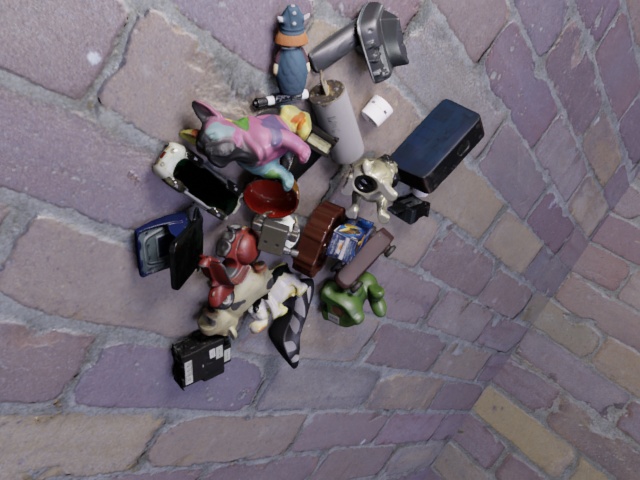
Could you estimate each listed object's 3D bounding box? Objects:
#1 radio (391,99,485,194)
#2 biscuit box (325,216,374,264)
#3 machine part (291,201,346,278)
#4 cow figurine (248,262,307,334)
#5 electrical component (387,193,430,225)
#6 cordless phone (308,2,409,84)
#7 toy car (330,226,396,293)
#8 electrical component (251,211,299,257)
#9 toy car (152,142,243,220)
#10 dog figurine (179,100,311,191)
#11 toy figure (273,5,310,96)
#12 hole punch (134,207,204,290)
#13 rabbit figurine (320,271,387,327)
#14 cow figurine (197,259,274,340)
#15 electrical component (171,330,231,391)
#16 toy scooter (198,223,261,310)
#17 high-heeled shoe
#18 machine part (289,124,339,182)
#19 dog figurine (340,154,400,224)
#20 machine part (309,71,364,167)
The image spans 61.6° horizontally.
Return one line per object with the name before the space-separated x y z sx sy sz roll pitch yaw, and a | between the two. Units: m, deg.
radio | 0.287 -0.229 1.319 0.229 0.131 0.073 -48 140 -6
biscuit box | 0.073 -0.006 1.261 0.202 0.059 0.062 -41 153 -69
machine part | -0.002 -0.004 1.208 0.179 0.056 0.179 -61 169 -21
cow figurine | -0.115 0.133 1.231 0.167 0.098 0.068 -43 174 -1
electrical component | 0.229 -0.078 1.424 0.119 0.075 0.047 -26 134 -35
cordless phone | 0.072 -0.358 1.056 0.184 0.089 0.146 -35 141 -5
toy car | 0.112 0.048 1.385 0.202 0.089 0.053 -45 173 -22
electrical component | -0.086 -0.013 1.071 0.045 0.102 0.078 -73 174 -58
toy car | -0.213 -0.101 0.968 0.073 0.056 0.201 -57 143 -5
dog figurine | -0.129 -0.188 0.948 0.219 0.192 0.108 19 137 -23
toy figure | -0.052 -0.334 0.948 0.064 0.058 0.154 -27 131 -38
hole punch | -0.273 0.014 0.985 0.116 0.092 0.142 -56 156 -53
rabbit figurine | 0.102 0.141 1.426 0.170 0.159 0.121 -43 134 -37
cow figurine | -0.183 0.130 1.161 0.195 0.086 0.127 -42 135 -15
electrical component | -0.261 0.258 1.199 0.134 0.058 0.114 -19 134 -36
toy scooter | -0.183 0.038 1.053 0.184 0.075 0.135 -68 153 -23
high-heeled shoe | -0.054 0.207 1.345 0.145 0.086 0.248 -33 132 -20
machine part | -0.029 -0.167 1.086 0.084 0.039 0.139 20 123 -33
dog figurine | 0.126 -0.155 1.204 0.172 0.121 0.190 100 9 -51
machine part | 0.036 -0.237 1.098 0.079 0.079 0.243 -42 142 -14
